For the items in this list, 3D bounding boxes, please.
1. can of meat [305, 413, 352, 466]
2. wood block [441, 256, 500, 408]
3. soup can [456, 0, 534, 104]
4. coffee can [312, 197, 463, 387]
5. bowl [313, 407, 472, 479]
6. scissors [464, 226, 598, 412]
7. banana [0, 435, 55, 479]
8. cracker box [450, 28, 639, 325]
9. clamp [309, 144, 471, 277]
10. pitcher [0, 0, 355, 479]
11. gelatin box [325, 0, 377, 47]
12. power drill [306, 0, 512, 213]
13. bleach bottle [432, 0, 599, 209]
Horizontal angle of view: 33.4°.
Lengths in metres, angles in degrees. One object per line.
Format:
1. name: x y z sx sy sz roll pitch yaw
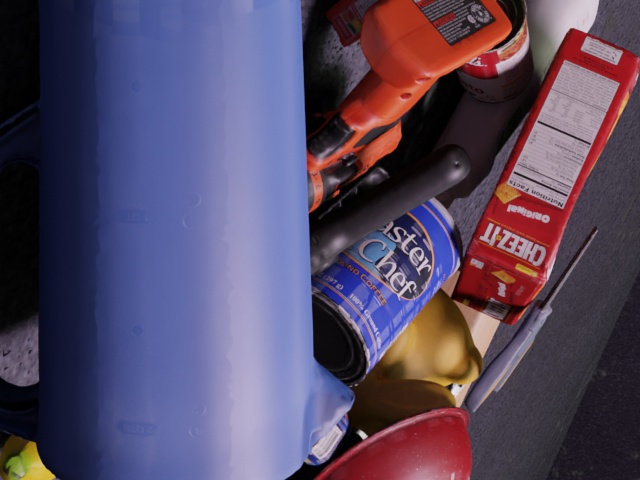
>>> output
1. can of meat: -0.028 0.125 0.811 0.057 0.102 0.084 -54 159 -11
2. wood block: 0.118 0.121 1.139 0.090 0.091 0.206 -4 119 -64
3. soup can: 0.143 -0.165 0.895 0.068 0.069 0.102 -59 158 -8
4. coffee can: 0.033 0.031 0.832 0.140 0.103 0.103 -45 152 -36
5. bowl: 0.065 0.203 0.864 0.162 0.055 0.162 -23 150 -15
6. scissors: 0.168 0.076 0.877 0.096 0.016 0.202 -41 160 -34
7. banana: -0.122 0.089 0.623 0.070 0.037 0.197 -23 -166 40
8. cracker box: 0.190 -0.047 0.913 0.213 0.072 0.164 -64 170 -13
9. clamp: -0.005 0.001 0.738 0.210 0.036 0.165 -34 -174 -7
10. pitcher: -0.076 -0.016 0.477 0.148 0.145 0.243 -16 113 -45
11. gelatin box: 0.057 -0.166 0.705 0.073 0.030 0.089 -27 -175 42
12. power drill: 0.018 -0.077 0.653 0.184 0.057 0.188 -38 177 -40
13. bleach bottle: 0.167 -0.135 0.991 0.250 0.068 0.102 -56 161 -11
